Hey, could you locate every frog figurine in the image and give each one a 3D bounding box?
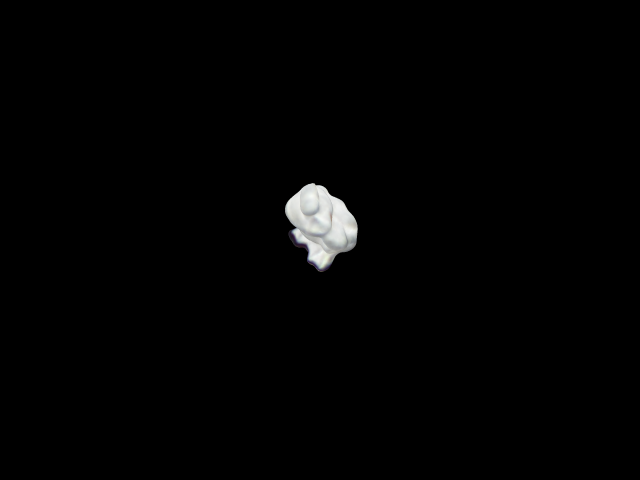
[{"bbox_3d":[0.003,-0.043,0.850,0.123,0.141,0.155,-9,-42,-8],"label":"frog figurine"}]
